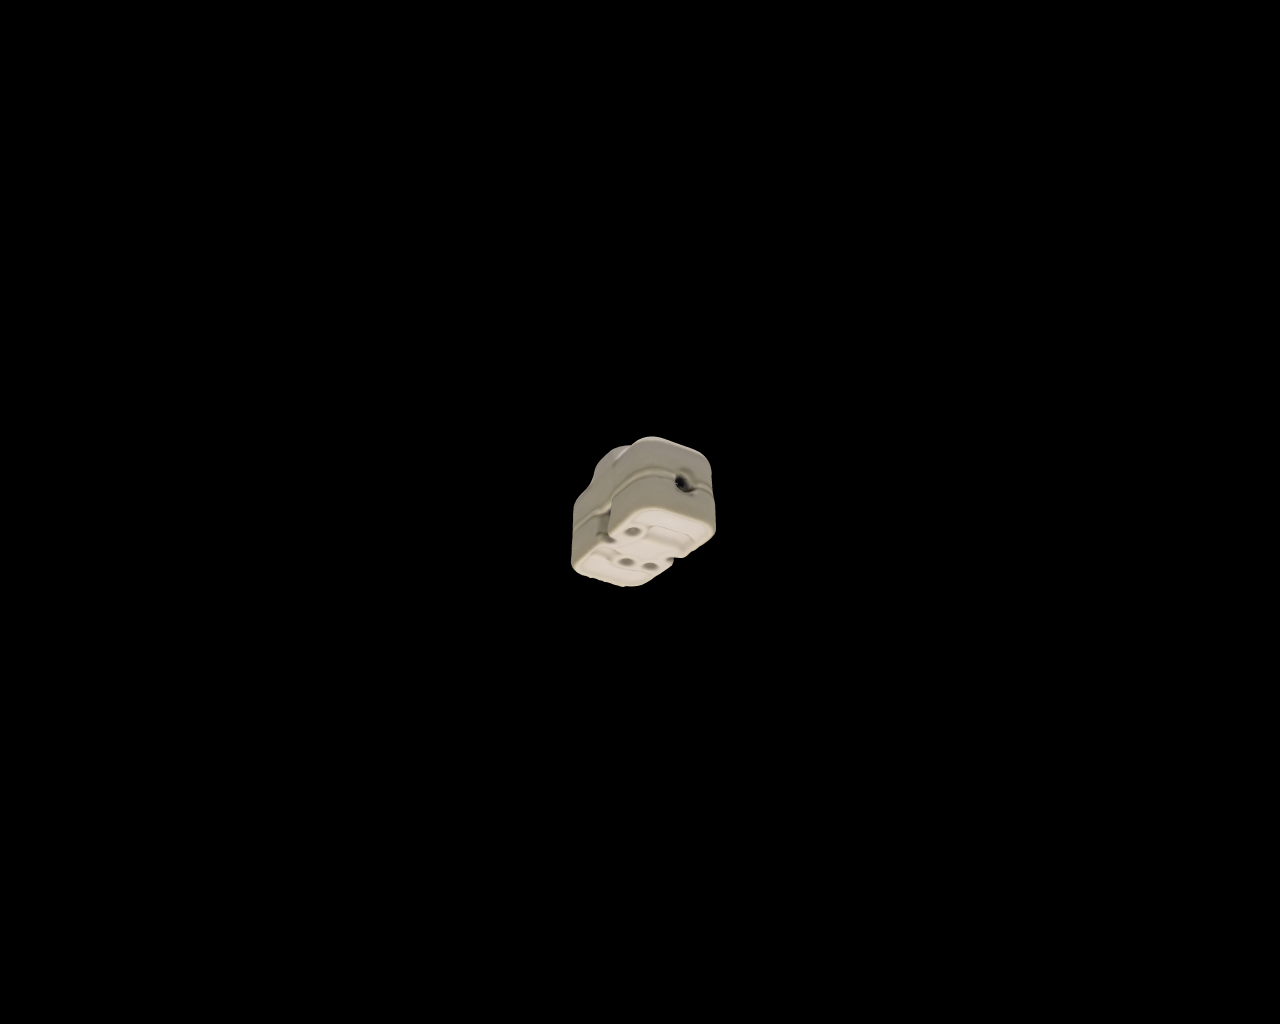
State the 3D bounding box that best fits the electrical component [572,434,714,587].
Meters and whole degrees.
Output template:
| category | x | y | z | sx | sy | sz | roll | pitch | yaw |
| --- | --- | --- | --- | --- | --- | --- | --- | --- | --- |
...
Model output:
| category | x | y | z | sx | sy | sz | roll | pitch | yaw |
| --- | --- | --- | --- | --- | --- | --- | --- | --- | --- |
| electrical component | 0.001 | -0.003 | 0.650 | 0.054 | 0.059 | 0.095 | 18 | -35 | -27 |
